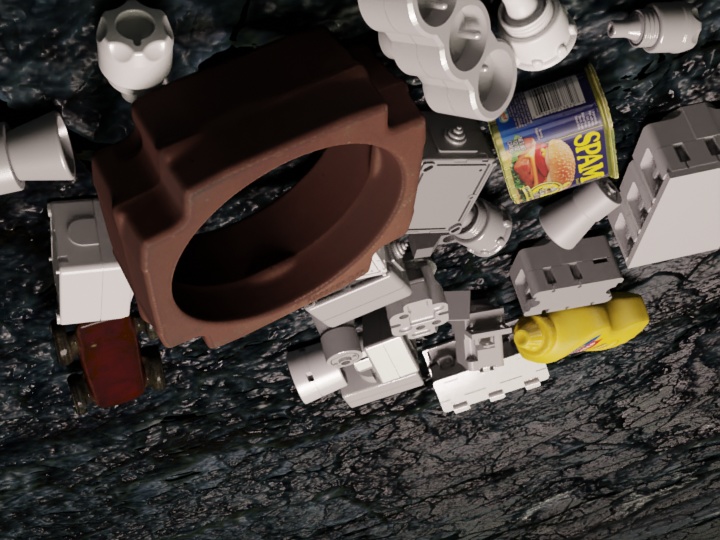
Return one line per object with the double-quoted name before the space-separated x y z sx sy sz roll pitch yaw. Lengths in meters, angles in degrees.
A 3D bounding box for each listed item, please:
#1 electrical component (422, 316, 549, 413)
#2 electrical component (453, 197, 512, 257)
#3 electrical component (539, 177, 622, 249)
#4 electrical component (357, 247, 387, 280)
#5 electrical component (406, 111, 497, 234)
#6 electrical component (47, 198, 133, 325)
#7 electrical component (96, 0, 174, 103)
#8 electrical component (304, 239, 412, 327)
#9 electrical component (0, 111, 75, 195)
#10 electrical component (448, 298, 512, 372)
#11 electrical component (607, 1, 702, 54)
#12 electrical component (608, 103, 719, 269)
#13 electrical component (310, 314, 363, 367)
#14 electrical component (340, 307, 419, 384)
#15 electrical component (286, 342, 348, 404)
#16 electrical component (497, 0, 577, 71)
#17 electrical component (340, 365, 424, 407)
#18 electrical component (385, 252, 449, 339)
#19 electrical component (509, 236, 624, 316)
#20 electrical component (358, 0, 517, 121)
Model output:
"electrical component" 0.139 0.107 1.167 0.121 0.063 0.078 -19 112 7
"electrical component" 0.093 -0.041 0.900 0.048 0.048 0.062 -34 141 31
"electrical component" 0.194 -0.054 0.933 0.044 0.044 0.065 13 137 -43
"electrical component" -0.034 -0.024 0.852 0.096 0.061 0.061 -13 154 12
"electrical component" 0.054 -0.078 0.796 0.062 0.061 0.096 -3 143 -24
"electrical component" -0.197 -0.003 0.797 0.061 0.061 0.096 -6 151 -18
"electrical component" -0.131 -0.122 0.628 0.043 0.043 0.062 -8 153 -15
"electrical component" 0.000 0.000 0.907 0.096 0.061 0.061 -23 152 14
"electrical component" -0.212 -0.073 0.676 0.055 0.045 0.045 -13 153 -5
"electrical component" 0.119 0.066 1.079 0.042 0.063 0.081 -10 -167 -12
"electrical component" 0.198 -0.165 0.732 0.061 0.035 0.035 -5 151 -15
"electrical component" 0.275 -0.071 0.918 0.089 0.061 0.150 -12 153 -6
"electrical component" -0.021 0.057 1.000 0.044 0.065 0.044 -12 153 -6
"electrical component" 0.012 0.075 1.036 0.077 0.065 0.047 -21 118 11
"electrical component" -0.043 0.101 1.086 0.047 0.055 0.055 -21 153 2
"electrical component" 0.107 -0.160 0.683 0.048 0.048 0.062 -25 145 17
"electrical component" 0.015 0.099 1.119 0.083 0.047 0.075 -19 152 6
"electrical component" 0.047 0.020 0.975 0.058 0.057 0.078 -15 153 -1
"electrical component" 0.193 0.002 1.019 0.089 0.055 0.050 -9 152 -12
"electrical component" 0.036 -0.146 0.660 0.074 0.052 0.138 17 163 37
